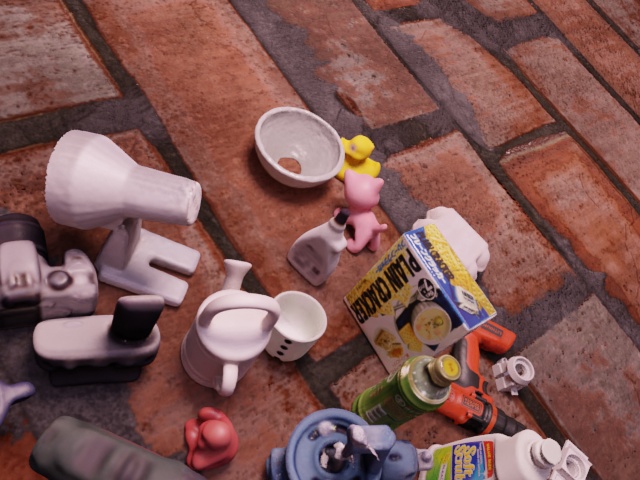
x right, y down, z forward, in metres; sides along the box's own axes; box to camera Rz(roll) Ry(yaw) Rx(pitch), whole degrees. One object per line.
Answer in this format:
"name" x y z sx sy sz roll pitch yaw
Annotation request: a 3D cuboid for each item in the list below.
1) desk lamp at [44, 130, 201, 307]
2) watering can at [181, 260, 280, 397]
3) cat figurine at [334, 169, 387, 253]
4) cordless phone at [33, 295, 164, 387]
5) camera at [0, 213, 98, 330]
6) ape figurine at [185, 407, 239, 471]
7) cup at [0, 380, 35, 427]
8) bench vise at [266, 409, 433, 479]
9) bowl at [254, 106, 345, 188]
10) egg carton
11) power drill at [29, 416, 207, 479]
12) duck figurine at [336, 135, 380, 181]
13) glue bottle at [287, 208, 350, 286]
"desk lamp" -0.247 -0.029 0.758 0.203 0.213 0.118 21 53 -12
"watering can" -0.116 0.108 0.744 0.101 0.194 0.172 -11 65 -30
"cat figurine" 0.078 -0.058 0.992 0.067 0.117 0.127 -11 65 -30
"cordless phone" -0.261 0.103 0.684 0.148 0.185 0.094 -2 61 -26
"camera" -0.367 0.030 0.735 0.143 0.100 0.136 -6 63 -28
"ape figurine" -0.134 0.247 0.712 0.076 0.092 0.078 33 51 -3
"cup" -0.377 0.191 0.630 0.118 0.095 0.091 -14 66 -31
"bench vise" 0.055 0.257 0.714 0.208 0.219 0.121 -9 64 -29
"bowl" -0.045 -0.152 1.022 0.168 0.074 0.167 12 55 -18
"egg carton" 0.239 0.011 1.056 0.150 0.069 0.107 46 52 8
"power drill" -0.187 0.270 0.598 0.230 0.208 0.076 30 52 -5
"duck figurine" 0.072 -0.157 1.073 0.105 0.086 0.077 20 53 -13
"glue bottle" 0.008 0.003 0.884 0.078 0.173 0.037 45 52 8
